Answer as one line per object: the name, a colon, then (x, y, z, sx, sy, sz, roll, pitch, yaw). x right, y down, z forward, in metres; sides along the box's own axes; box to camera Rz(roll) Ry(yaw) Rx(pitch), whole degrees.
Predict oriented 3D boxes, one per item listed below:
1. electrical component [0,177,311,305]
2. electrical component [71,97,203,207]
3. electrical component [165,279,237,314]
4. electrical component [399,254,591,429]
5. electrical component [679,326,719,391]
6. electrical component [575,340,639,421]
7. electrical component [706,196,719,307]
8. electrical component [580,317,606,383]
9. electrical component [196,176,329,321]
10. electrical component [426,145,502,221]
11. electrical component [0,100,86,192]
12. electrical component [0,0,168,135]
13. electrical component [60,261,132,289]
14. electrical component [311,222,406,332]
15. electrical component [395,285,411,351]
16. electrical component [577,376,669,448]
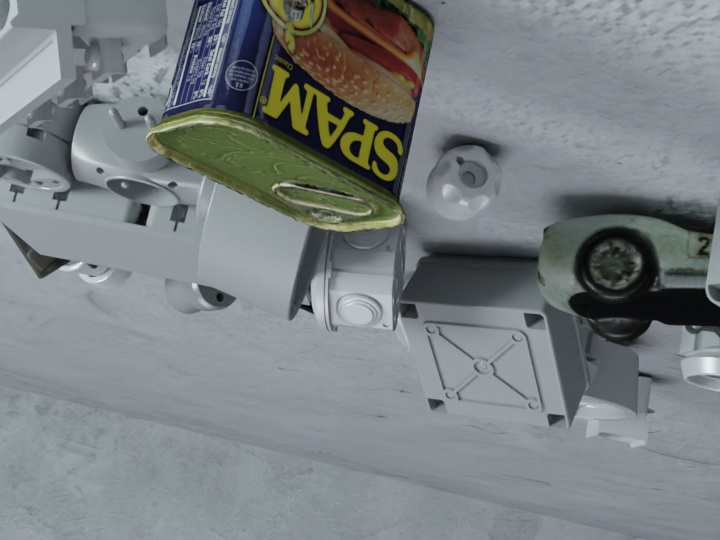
electrical component: (-0.120, -0.036, 0.669, 0.186, 0.060, 0.105, 10, 165, 5)
electrical component: (-0.116, -0.068, 0.579, 0.077, 0.044, 0.079, 11, 165, 3)
electrical component: (-0.130, 0.013, 0.890, 0.045, 0.045, 0.055, 22, 162, -33)
electrical component: (0.093, 0.048, 0.734, 0.109, 0.056, 0.108, 4, 130, 29)
electrical component: (0.241, 0.047, 0.701, 0.058, 0.057, 0.078, 15, 165, -12)
electrical component: (0.174, 0.080, 0.872, 0.108, 0.060, 0.108, 11, 165, 3)
electrical component: (0.216, -0.012, 0.460, 0.057, 0.078, 0.113, 26, 160, -36)
electrical component: (0.155, 0.053, 0.795, 0.048, 0.055, 0.066, 1, 162, 38)
electrical component: (-0.046, -0.035, 0.534, 0.060, 0.108, 0.108, 18, 166, 2)
electrical component: (0.051, -0.042, 0.563, 0.035, 0.035, 0.061, 14, 168, -7)
electrical component: (-0.182, -0.075, 0.598, 0.055, 0.047, 0.055, 11, 165, 3)
electrical component: (-0.128, -0.099, 0.429, 0.063, 0.078, 0.121, -5, 177, -34)
electrical component: (-0.214, -0.012, 0.865, 0.045, 0.045, 0.055, 4, 164, 28)
electrical component: (0.000, 0.000, 0.675, 0.051, 0.080, 0.080, 5, 164, 7)
electrical component: (0.057, 0.051, 0.830, 0.044, 0.079, 0.077, -24, 166, -6)
electrical component: (0.239, 0.126, 0.985, 0.081, 0.063, 0.042, 13, 167, -1)
